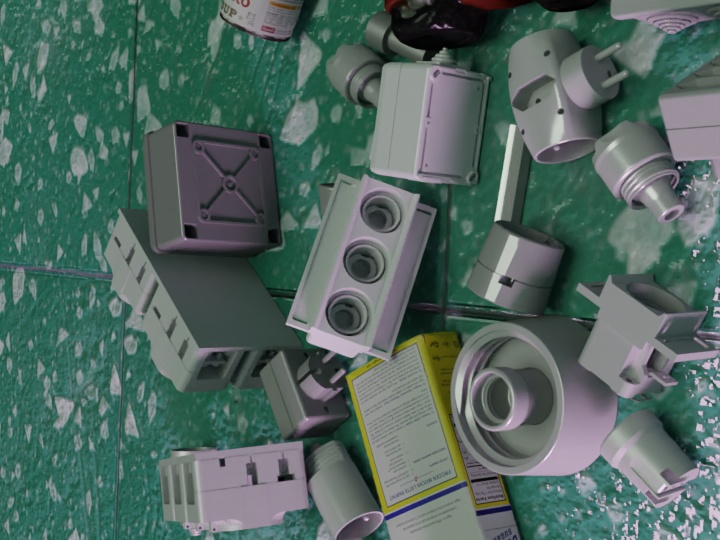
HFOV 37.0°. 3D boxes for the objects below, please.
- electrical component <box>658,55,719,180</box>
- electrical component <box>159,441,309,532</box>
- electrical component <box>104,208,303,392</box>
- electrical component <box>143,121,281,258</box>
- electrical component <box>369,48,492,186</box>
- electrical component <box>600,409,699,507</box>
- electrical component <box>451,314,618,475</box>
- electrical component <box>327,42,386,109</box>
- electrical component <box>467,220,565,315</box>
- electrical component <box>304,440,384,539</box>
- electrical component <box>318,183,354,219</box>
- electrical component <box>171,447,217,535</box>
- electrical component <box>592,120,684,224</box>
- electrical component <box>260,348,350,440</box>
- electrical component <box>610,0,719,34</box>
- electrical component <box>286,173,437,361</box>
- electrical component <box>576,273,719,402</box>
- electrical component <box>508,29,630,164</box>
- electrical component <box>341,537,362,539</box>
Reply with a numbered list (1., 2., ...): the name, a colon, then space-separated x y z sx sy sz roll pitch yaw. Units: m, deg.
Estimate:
1. electrical component: 0.209 -0.074 0.591 0.047 0.066 0.076 3 120 50
2. electrical component: -0.109 0.183 0.903 0.150 0.089 0.061 151 114 -66
3. electrical component: -0.147 0.027 0.973 0.186 0.105 0.060 53 127 36
4. electrical component: -0.131 -0.070 0.955 0.056 0.109 0.108 -16 77 46
5. electrical component: 0.049 -0.112 0.779 0.061 0.062 0.096 14 100 49
6. electrical component: 0.173 0.113 0.642 0.046 0.040 0.040 50 125 31
7. electrical component: 0.106 0.083 0.705 0.108 0.060 0.108 -2 87 50
8. electrical component: 0.005 -0.148 0.847 0.062 0.043 0.043 50 125 36
9. electrical component: 0.105 -0.003 0.716 0.055 0.055 0.047 34 110 45
10. electrical component: -0.019 0.174 0.863 0.043 0.043 0.081 -57 49 32
11. electrical component: -0.013 -0.036 0.867 0.044 0.044 0.065 14 104 49
12. electrical component: -0.158 0.211 1.026 0.043 0.043 0.081 -7 84 50
13. electrical component: 0.171 -0.056 0.647 0.043 0.043 0.062 -50 54 36
14. electrical component: -0.036 0.092 0.884 0.076 0.047 0.065 -46 56 38
15. electrical component: 0.196 -0.189 0.617 0.100 0.048 0.099 5 92 50
16. electrical component: 0.000 0.000 0.801 0.063 0.079 0.121 125 164 -72
17. electrical component: 0.167 0.041 0.649 0.081 0.042 0.063 43 122 42
18. electrical component: 0.138 -0.118 0.687 0.079 0.043 0.077 -26 69 47
19. electrical component: -0.010 0.258 0.840 0.057 0.058 0.078 53 127 40
